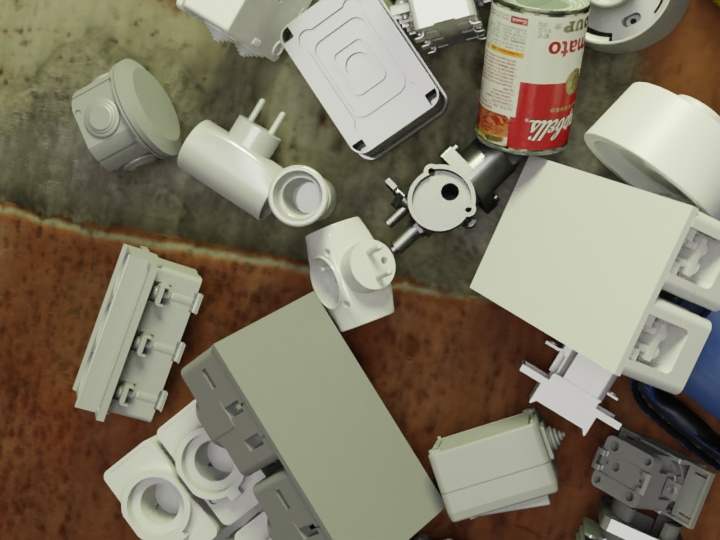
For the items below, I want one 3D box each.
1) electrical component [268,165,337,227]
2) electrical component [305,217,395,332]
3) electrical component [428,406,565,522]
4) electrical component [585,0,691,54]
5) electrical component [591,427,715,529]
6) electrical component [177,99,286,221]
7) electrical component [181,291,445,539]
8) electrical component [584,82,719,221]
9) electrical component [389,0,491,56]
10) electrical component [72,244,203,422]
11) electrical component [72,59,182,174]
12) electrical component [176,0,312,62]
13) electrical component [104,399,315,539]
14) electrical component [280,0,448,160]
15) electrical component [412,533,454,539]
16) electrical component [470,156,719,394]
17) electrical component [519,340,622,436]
[{"bbox_3d":[-0.039,-0.054,0.799,0.044,0.065,0.044,0,92,9],"label":"electrical component"},{"bbox_3d":[0.000,0.000,0.790,0.044,0.079,0.077,-20,88,-29],"label":"electrical component"},{"bbox_3d":[0.106,0.142,0.781,0.096,0.062,0.061,-19,89,10],"label":"electrical component"},{"bbox_3d":[0.183,-0.205,0.766,0.099,0.064,0.099,3,99,23],"label":"electrical component"},{"bbox_3d":[0.201,0.144,0.757,0.081,0.064,0.042,25,99,50],"label":"electrical component"},{"bbox_3d":[-0.086,-0.091,0.817,0.077,0.043,0.079,33,98,7],"label":"electrical component"},{"bbox_3d":[-0.035,0.124,0.776,0.060,0.105,0.186,-36,85,43],"label":"electrical component"},{"bbox_3d":[0.215,-0.084,0.733,0.108,0.108,0.060,38,92,7],"label":"electrical component"},{"bbox_3d":[0.058,-0.190,0.748,0.079,0.121,0.063,-13,92,11],"label":"electrical component"},{"bbox_3d":[-0.169,0.050,0.823,0.063,0.079,0.121,19,96,-20],"label":"electrical component"},{"bbox_3d":[-0.175,-0.114,0.815,0.051,0.080,0.080,-25,88,15],"label":"electrical component"},{"bbox_3d":[-0.075,-0.207,0.784,0.048,0.100,0.099,34,98,20],"label":"electrical component"},{"bbox_3d":[-0.096,0.196,0.821,0.105,0.060,0.186,-39,85,9],"label":"electrical component"},{"bbox_3d":[0.004,-0.146,0.792,0.078,0.057,0.113,-34,86,10],"label":"electrical component"},{"bbox_3d":[0.049,0.247,0.778,0.048,0.100,0.099,7,93,22],"label":"electrical component"},{"bbox_3d":[0.159,-0.002,0.707,0.060,0.186,0.105,21,96,-25],"label":"electrical component"},{"bbox_3d":[0.159,0.079,0.780,0.081,0.042,0.063,32,96,7],"label":"electrical component"}]
